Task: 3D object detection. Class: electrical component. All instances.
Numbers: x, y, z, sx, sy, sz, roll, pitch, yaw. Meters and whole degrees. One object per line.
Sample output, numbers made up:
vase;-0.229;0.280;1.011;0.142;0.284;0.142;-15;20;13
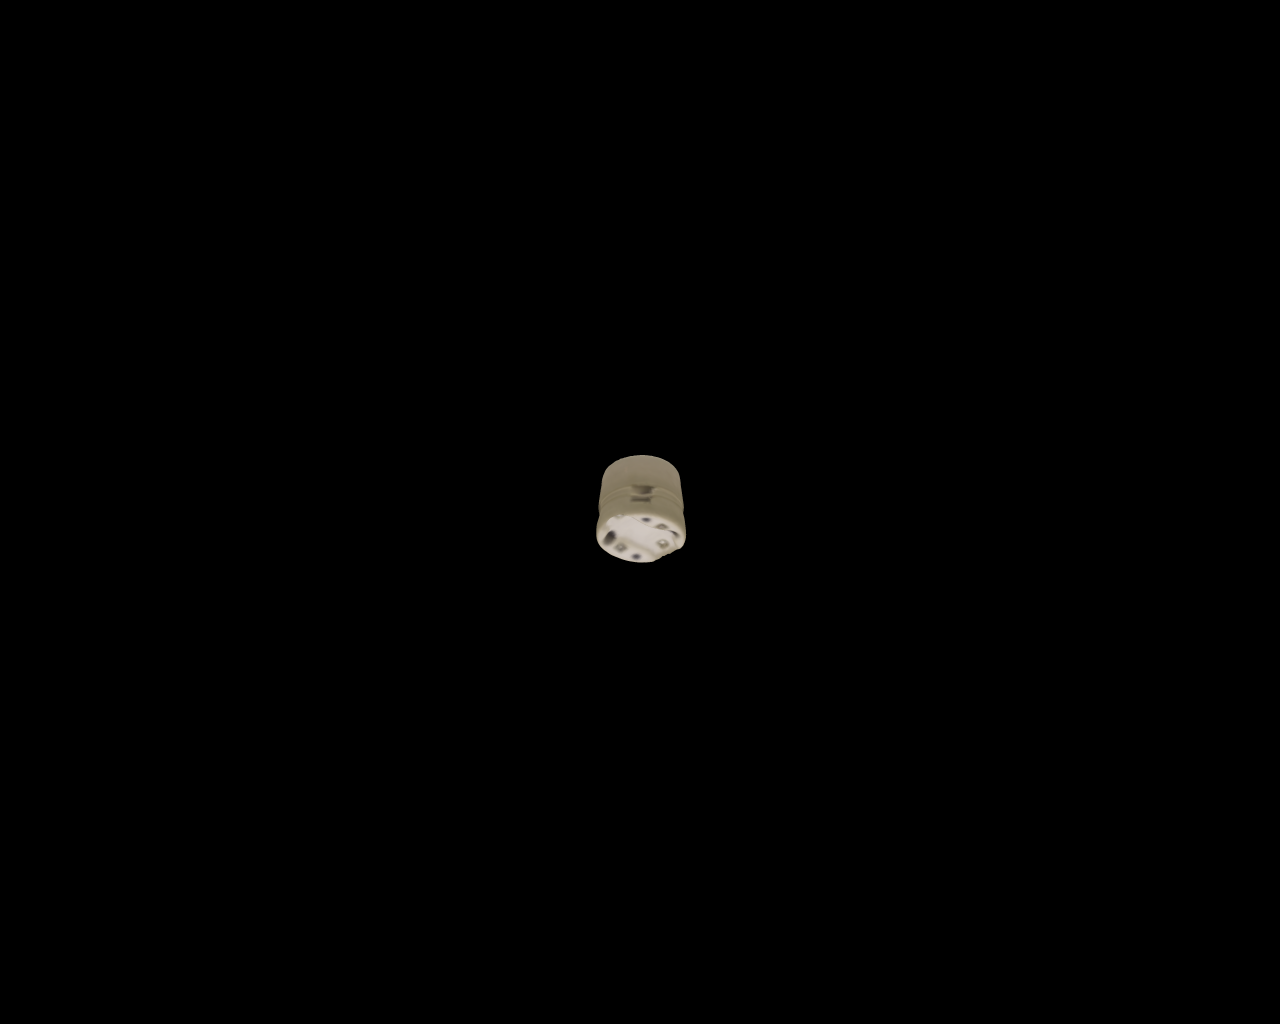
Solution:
electrical component;0.001;-0.003;0.650;0.055;0.047;0.055;0;-36;0
